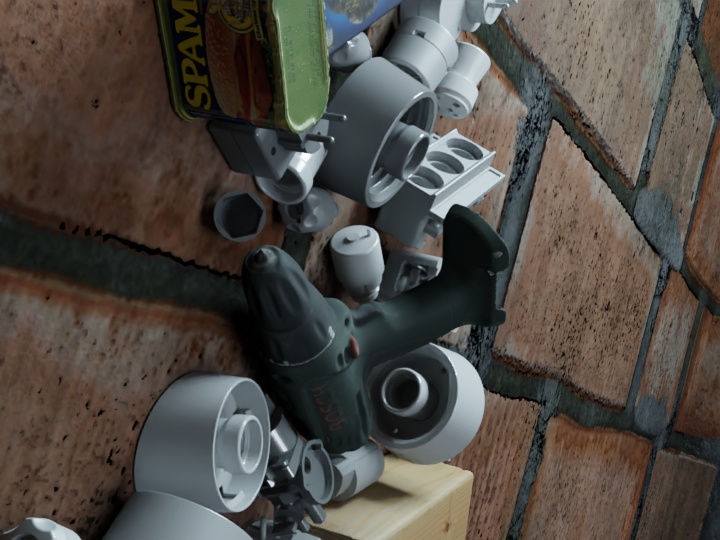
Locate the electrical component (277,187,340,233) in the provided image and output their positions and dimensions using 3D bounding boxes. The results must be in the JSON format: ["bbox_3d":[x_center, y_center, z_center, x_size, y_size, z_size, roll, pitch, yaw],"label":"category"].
[{"bbox_3d":[-0.034,-0.045,0.800,0.061,0.035,0.035,-2,103,-64],"label":"electrical component"}]

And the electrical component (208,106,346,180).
[{"bbox_3d":[-0.046,-0.097,0.706,0.065,0.077,0.047,-63,150,-26],"label":"electrical component"}]

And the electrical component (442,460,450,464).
[{"bbox_3d":[0.073,0.152,1.061,0.077,0.044,0.079,-3,76,-62],"label":"electrical component"}]

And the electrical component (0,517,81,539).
[{"bbox_3d":[-0.175,0.168,0.613,0.043,0.043,0.062,-67,153,-19],"label":"electrical component"}]

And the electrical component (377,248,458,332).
[{"bbox_3d":[0.055,0.018,0.973,0.089,0.056,0.050,35,70,-61],"label":"electrical component"}]

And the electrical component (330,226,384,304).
[{"bbox_3d":[0.000,0.000,0.877,0.040,0.040,0.078,-53,144,-39],"label":"electrical component"}]

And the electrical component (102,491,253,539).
[{"bbox_3d":[-0.117,0.184,0.677,0.099,0.099,0.064,68,37,-48],"label":"electrical component"}]

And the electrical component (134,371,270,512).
[{"bbox_3d":[-0.103,0.118,0.733,0.099,0.064,0.099,1,90,-71],"label":"electrical component"}]

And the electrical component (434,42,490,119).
[{"bbox_3d":[0.087,-0.169,0.965,0.055,0.045,0.045,-67,151,-18],"label":"electrical component"}]

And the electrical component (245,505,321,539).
[{"bbox_3d":[-0.070,0.219,0.831,0.083,0.047,0.075,-27,125,-56],"label":"electrical component"}]

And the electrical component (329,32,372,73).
[{"bbox_3d":[-0.008,-0.162,0.798,0.061,0.035,0.035,15,88,-65],"label":"electrical component"}]

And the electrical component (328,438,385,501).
[{"bbox_3d":[-0.017,0.173,0.918,0.081,0.043,0.043,-15,115,-60],"label":"electrical component"}]

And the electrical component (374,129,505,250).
[{"bbox_3d":[0.065,-0.071,0.942,0.121,0.079,0.063,-37,155,-52],"label":"electrical component"}]

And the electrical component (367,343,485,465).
[{"bbox_3d":[0.049,0.114,0.953,0.060,0.108,0.108,35,70,-55],"label":"electrical component"}]

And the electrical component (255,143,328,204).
[{"bbox_3d":[-0.047,-0.075,0.757,0.040,0.040,0.046,75,32,-42],"label":"electrical component"}]

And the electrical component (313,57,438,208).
[{"bbox_3d":[0.017,-0.098,0.810,0.108,0.060,0.108,-51,161,-25],"label":"electrical component"}]

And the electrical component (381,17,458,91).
[{"bbox_3d":[0.045,-0.169,0.876,0.047,0.055,0.055,-58,148,-25],"label":"electrical component"}]

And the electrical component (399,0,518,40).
[{"bbox_3d":[0.098,-0.231,0.926,0.138,0.074,0.052,-39,134,-51],"label":"electrical component"}]
